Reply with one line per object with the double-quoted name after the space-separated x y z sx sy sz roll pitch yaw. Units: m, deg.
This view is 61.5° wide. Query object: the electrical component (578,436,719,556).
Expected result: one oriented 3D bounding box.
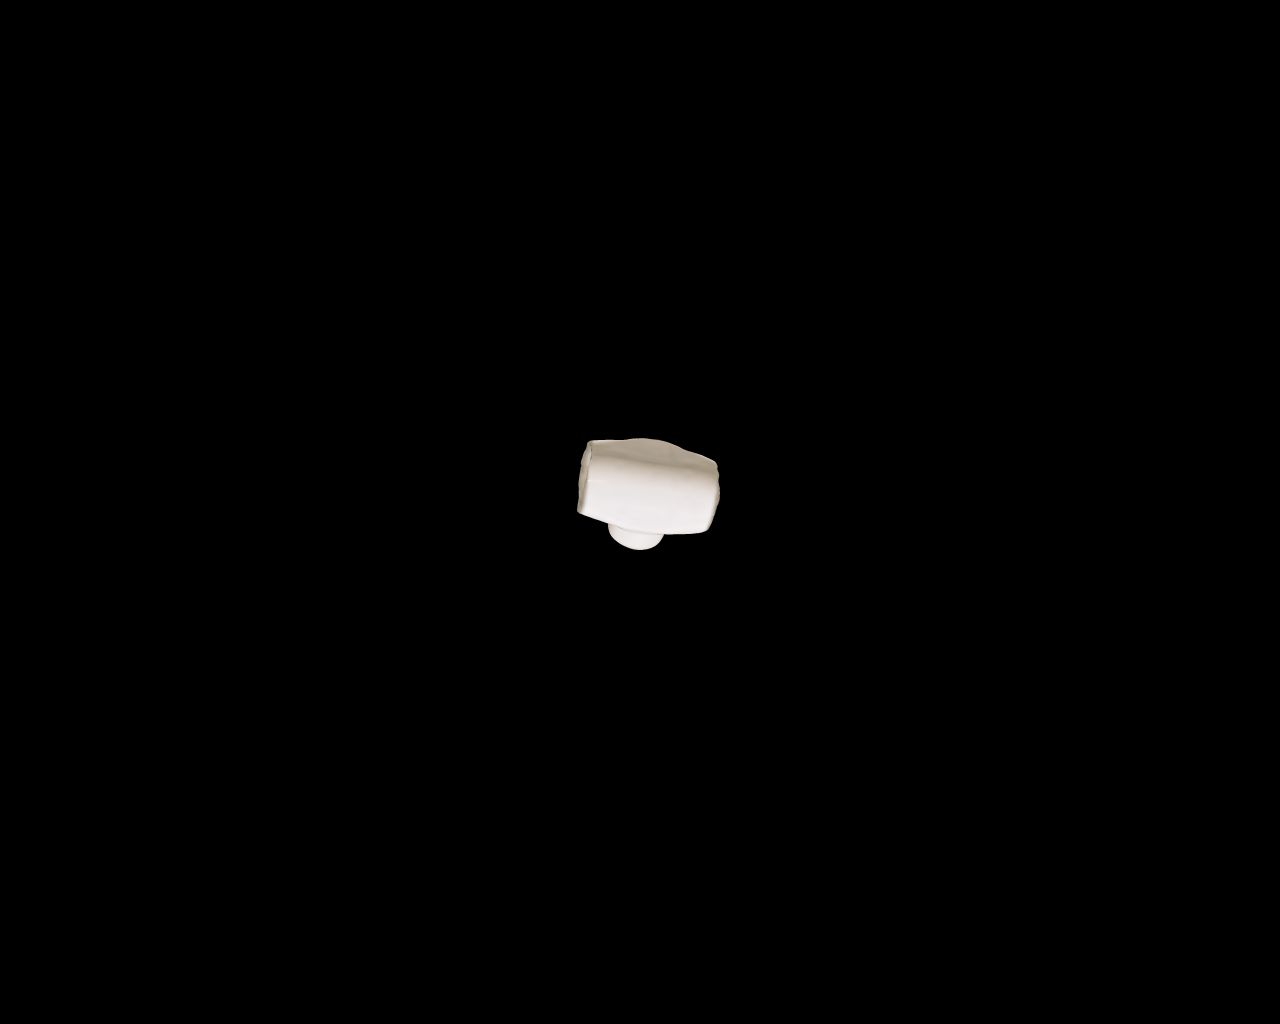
0.001 -0.003 0.650 0.077 0.044 0.079 9 -46 -8 "electrical component"
